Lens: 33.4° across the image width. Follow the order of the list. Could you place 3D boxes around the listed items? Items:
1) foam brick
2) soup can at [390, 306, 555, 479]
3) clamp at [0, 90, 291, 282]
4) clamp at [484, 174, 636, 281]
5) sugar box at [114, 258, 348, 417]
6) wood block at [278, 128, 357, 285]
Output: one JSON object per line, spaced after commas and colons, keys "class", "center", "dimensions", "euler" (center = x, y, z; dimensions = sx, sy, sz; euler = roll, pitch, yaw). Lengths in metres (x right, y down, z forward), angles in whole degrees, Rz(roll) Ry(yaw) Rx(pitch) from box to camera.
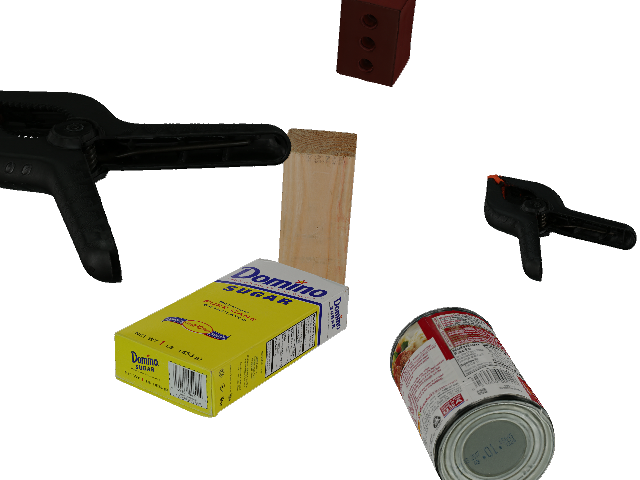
{"class": "foam brick", "center": [0.047, -0.178, 0.896], "dimensions": [0.053, 0.078, 0.051], "euler": [16, 46, 13]}
{"class": "soup can", "center": [0.084, 0.090, 0.603], "dimensions": [0.068, 0.068, 0.102], "euler": [0, 24, -11]}
{"class": "clamp", "center": [-0.134, -0.054, 0.639], "dimensions": [0.210, 0.036, 0.164], "euler": [26, 41, 32]}
{"class": "clamp", "center": [0.226, -0.021, 1.057], "dimensions": [0.120, 0.039, 0.171], "euler": [-8, 34, -15]}
{"class": "sugar box", "center": [-0.063, 0.068, 0.815], "dimensions": [0.093, 0.048, 0.175], "euler": [17, 29, 29]}
{"class": "wood block", "center": [-0.006, -0.031, 1.377], "dimensions": [0.090, 0.206, 0.091], "euler": [5, 25, 1]}
